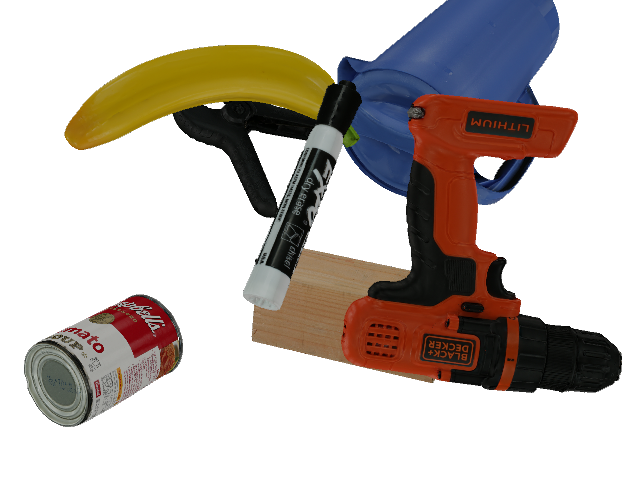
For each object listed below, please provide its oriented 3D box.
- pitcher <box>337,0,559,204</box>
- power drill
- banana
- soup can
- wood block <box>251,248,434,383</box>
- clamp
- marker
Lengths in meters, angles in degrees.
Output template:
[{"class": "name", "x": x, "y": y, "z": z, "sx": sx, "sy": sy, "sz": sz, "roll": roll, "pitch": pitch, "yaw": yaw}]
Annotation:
[{"class": "pitcher", "x": 0.137, "y": -0.148, "z": 0.996, "sx": 0.145, "sy": 0.149, "sz": 0.242, "roll": 9, "pitch": 41, "yaw": 35}, {"class": "power drill", "x": 0.115, "y": 0.004, "z": 0.690, "sx": 0.184, "sy": 0.188, "sz": 0.057, "roll": 7, "pitch": 5, "yaw": -3}, {"class": "banana", "x": -0.069, "y": -0.096, "z": 0.703, "sx": 0.197, "sy": 0.069, "sz": 0.037, "roll": -3, "pitch": -21, "yaw": -16}, {"class": "soup can", "x": -0.162, "y": 0.089, "z": 0.798, "sx": 0.069, "sy": 0.068, "sz": 0.102, "roll": 0, "pitch": 17, "yaw": 35}, {"class": "wood block", "x": 0.038, "y": 0.078, "z": 1.168, "sx": 0.206, "sy": 0.091, "sz": 0.090, "roll": 12, "pitch": 22, "yaw": 16}, {"class": "clamp", "x": -0.062, "y": -0.107, "z": 0.935, "sx": 0.120, "sy": 0.171, "sz": 0.039, "roll": -37, "pitch": -14, "yaw": -35}, {"class": "marker", "x": -0.007, "y": -0.024, "z": 0.512, "sx": 0.020, "sy": 0.121, "sz": 0.020, "roll": 19, "pitch": -19, "yaw": 7}]
